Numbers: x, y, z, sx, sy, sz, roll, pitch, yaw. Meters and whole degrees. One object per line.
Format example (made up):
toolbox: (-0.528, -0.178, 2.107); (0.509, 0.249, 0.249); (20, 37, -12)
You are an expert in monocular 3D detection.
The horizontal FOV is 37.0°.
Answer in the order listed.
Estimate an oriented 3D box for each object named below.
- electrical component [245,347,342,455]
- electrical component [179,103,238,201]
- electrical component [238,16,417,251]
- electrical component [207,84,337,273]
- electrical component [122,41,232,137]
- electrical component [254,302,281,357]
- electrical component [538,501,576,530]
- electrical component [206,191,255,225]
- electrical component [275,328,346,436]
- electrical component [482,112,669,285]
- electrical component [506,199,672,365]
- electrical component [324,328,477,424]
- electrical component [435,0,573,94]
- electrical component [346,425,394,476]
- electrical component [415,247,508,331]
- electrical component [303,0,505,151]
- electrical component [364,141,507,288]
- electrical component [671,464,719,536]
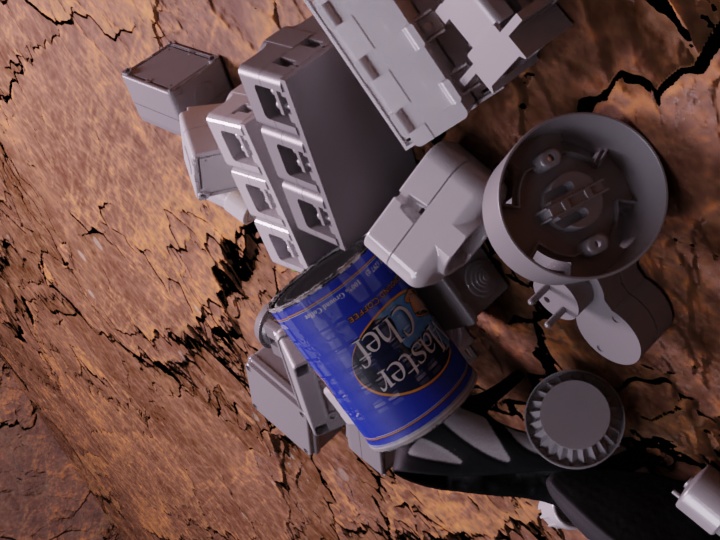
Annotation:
electrical component: (-0.077, 0.149, 1.277); (0.109, 0.056, 0.108); (37, 152, 25)
electrical component: (-0.106, -0.111, 0.940); (0.061, 0.096, 0.061); (96, 156, -57)
electrical component: (-0.021, -0.105, 0.799); (0.062, 0.089, 0.150); (24, 145, 42)
electrical component: (-0.052, -0.083, 0.880); (0.062, 0.089, 0.150); (20, 142, 46)
electrical component: (-0.168, -0.164, 0.988); (0.096, 0.062, 0.061); (25, 146, 41)
electrical component: (-0.076, 0.065, 1.161); (0.057, 0.058, 0.078); (26, 146, 36)
electrical component: (0.184, 0.213, 0.965); (0.040, 0.040, 0.046); (47, 161, 5)
electrical component: (-0.126, -0.075, 1.068); (0.065, 0.044, 0.044); (36, 152, 16)
electrical component: (-0.013, 0.089, 1.021); (0.056, 0.109, 0.108); (-121, 13, -45)
electrical component: (0.126, -0.040, 0.648); (0.099, 0.099, 0.064); (50, 161, -1)
electrical component: (0.140, 0.008, 0.711); (0.138, 0.074, 0.052); (53, 155, -8)
electrical component: (0.032, 0.083, 0.934); (0.078, 0.121, 0.063); (54, 157, -9)
electrical component: (0.082, -0.147, 0.632); (0.063, 0.042, 0.081); (52, 154, 3)
electrical component: (0.022, 0.163, 1.129); (0.061, 0.062, 0.096); (35, 151, 29)
electrical component: (0.060, 0.000, 0.859); (0.099, 0.048, 0.100); (54, 154, -8)
electrical component: (0.025, -0.144, 0.688); (0.079, 0.063, 0.121); (-31, 101, 23)
electrical component: (0.057, -0.036, 0.764); (0.059, 0.054, 0.095); (42, 109, 16)
electrical component: (0.266, 0.176, 0.777); (0.078, 0.040, 0.040); (39, 153, 21)
